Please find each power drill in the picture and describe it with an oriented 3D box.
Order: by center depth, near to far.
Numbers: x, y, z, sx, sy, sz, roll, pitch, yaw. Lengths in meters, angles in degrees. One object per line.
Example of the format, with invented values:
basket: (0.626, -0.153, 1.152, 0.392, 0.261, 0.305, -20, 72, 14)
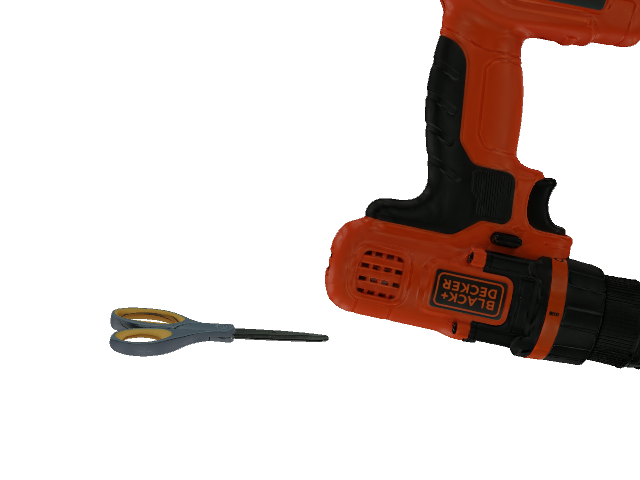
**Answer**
power drill: (0.107, -0.037, 0.509, 0.184, 0.188, 0.057, 12, 3, -2)

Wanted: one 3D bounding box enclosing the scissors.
scissors: (-0.101, 0.089, 0.963, 0.202, 0.016, 0.096, 8, 19, 12)
